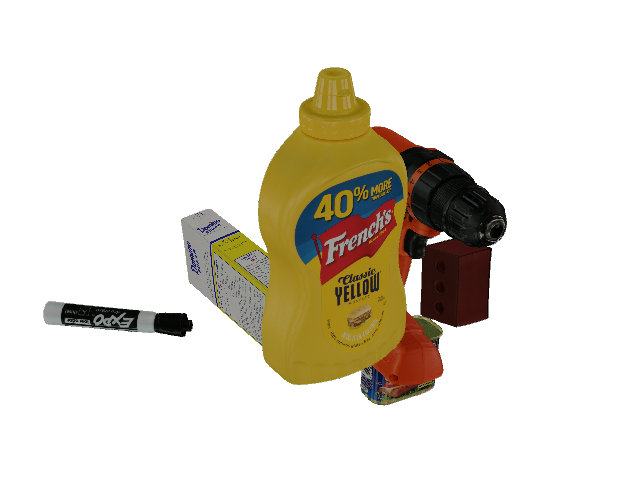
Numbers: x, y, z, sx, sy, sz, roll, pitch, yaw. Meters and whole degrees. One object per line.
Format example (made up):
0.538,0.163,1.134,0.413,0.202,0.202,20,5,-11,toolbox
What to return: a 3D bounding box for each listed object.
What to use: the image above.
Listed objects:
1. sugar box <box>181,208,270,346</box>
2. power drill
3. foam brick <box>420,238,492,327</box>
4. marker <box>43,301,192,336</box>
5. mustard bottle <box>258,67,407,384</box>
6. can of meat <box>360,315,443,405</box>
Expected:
-0.086,0.043,1.160,0.048,0.093,0.176,-23,40,-27,sugar box
0.076,0.018,0.859,0.057,0.188,0.185,-4,26,-27,power drill
0.138,0.043,1.095,0.051,0.078,0.053,-14,20,-40,foam brick
-0.160,0.062,0.847,0.121,0.020,0.020,4,1,11,marker
0.009,-0.011,0.642,0.096,0.192,0.058,-18,33,-28,mustard bottle
0.100,0.151,1.339,0.101,0.084,0.058,-12,29,-28,can of meat
